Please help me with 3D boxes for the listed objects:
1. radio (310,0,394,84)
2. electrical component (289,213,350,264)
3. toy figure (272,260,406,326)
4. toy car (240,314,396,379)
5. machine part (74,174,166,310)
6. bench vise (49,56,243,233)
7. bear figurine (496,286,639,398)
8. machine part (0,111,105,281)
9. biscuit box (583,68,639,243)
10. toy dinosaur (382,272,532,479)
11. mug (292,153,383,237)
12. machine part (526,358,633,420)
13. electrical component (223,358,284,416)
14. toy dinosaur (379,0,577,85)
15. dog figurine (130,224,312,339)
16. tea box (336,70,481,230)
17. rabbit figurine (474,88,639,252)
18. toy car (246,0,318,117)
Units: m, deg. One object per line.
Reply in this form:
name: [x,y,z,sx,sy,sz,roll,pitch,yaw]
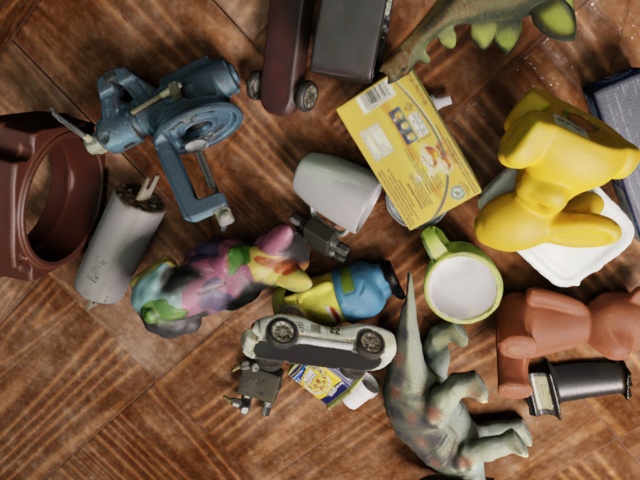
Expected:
radio: [0.050,-0.295,0.592,0.073,0.131,0.229,14,109,6]
electrical component: [-0.002,-0.002,0.732,0.094,0.063,0.021,32,71,9]
toy figure: [0.022,0.079,0.741,0.180,0.089,0.082,-22,102,8]
toy car: [-0.001,0.135,0.691,0.202,0.056,0.073,10,138,-15]
machine part: [-0.293,0.007,0.781,0.079,0.079,0.243,33,109,0]
bench vise: [-0.185,-0.119,0.683,0.224,0.129,0.240,-24,82,-7]
bear figurine: [0.323,0.123,0.673,0.196,0.132,0.120,3,129,15]
machine part: [-0.370,-0.061,0.710,0.087,0.201,0.201,15,109,4]
biscuit box: [0.373,-0.096,0.627,0.063,0.059,0.202,-21,102,18]
toy dinosaur: [0.162,0.247,0.750,0.192,0.131,0.404,-32,93,18]
mug: [0.017,-0.061,0.706,0.107,0.081,0.109,31,136,9]
machine part: [0.350,0.199,0.736,0.139,0.039,0.084,-17,94,18]
electrical component: [-0.101,0.222,0.827,0.078,0.045,0.102,24,110,5]
toy dinosaur: [0.245,-0.322,0.537,0.198,0.105,0.471,43,99,-14]
dog figurine: [-0.117,0.048,0.703,0.219,0.191,0.108,-16,97,38]
tea box: [0.106,-0.110,0.633,0.098,0.068,0.169,-28,101,19]
rabbit figurine: [0.245,-0.055,0.588,0.162,0.122,0.173,24,123,-7]
toy car: [-0.037,-0.255,0.663,0.089,0.053,0.202,17,110,26]
